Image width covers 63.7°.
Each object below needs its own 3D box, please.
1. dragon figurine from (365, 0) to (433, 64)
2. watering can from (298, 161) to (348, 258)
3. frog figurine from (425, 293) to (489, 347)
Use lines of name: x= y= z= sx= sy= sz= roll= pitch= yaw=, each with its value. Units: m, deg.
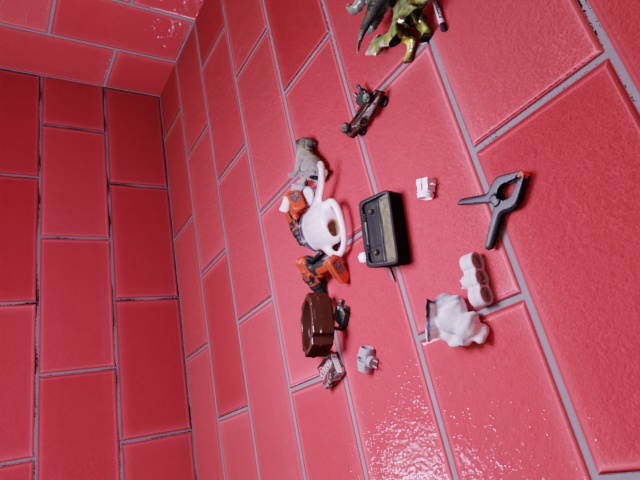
dragon figurine: x=0.264 y=-0.702 z=1.561 sx=0.402 sy=0.122 sz=0.248 roll=-50 pitch=40 yaw=42
watering can: x=0.006 y=-0.094 z=1.868 sx=0.221 sy=0.104 sz=0.350 roll=-28 pitch=74 yaw=52
frog figurine: x=0.361 y=0.212 z=1.348 sx=0.159 sy=0.122 sz=0.138 roll=3 pitch=80 yaw=21
